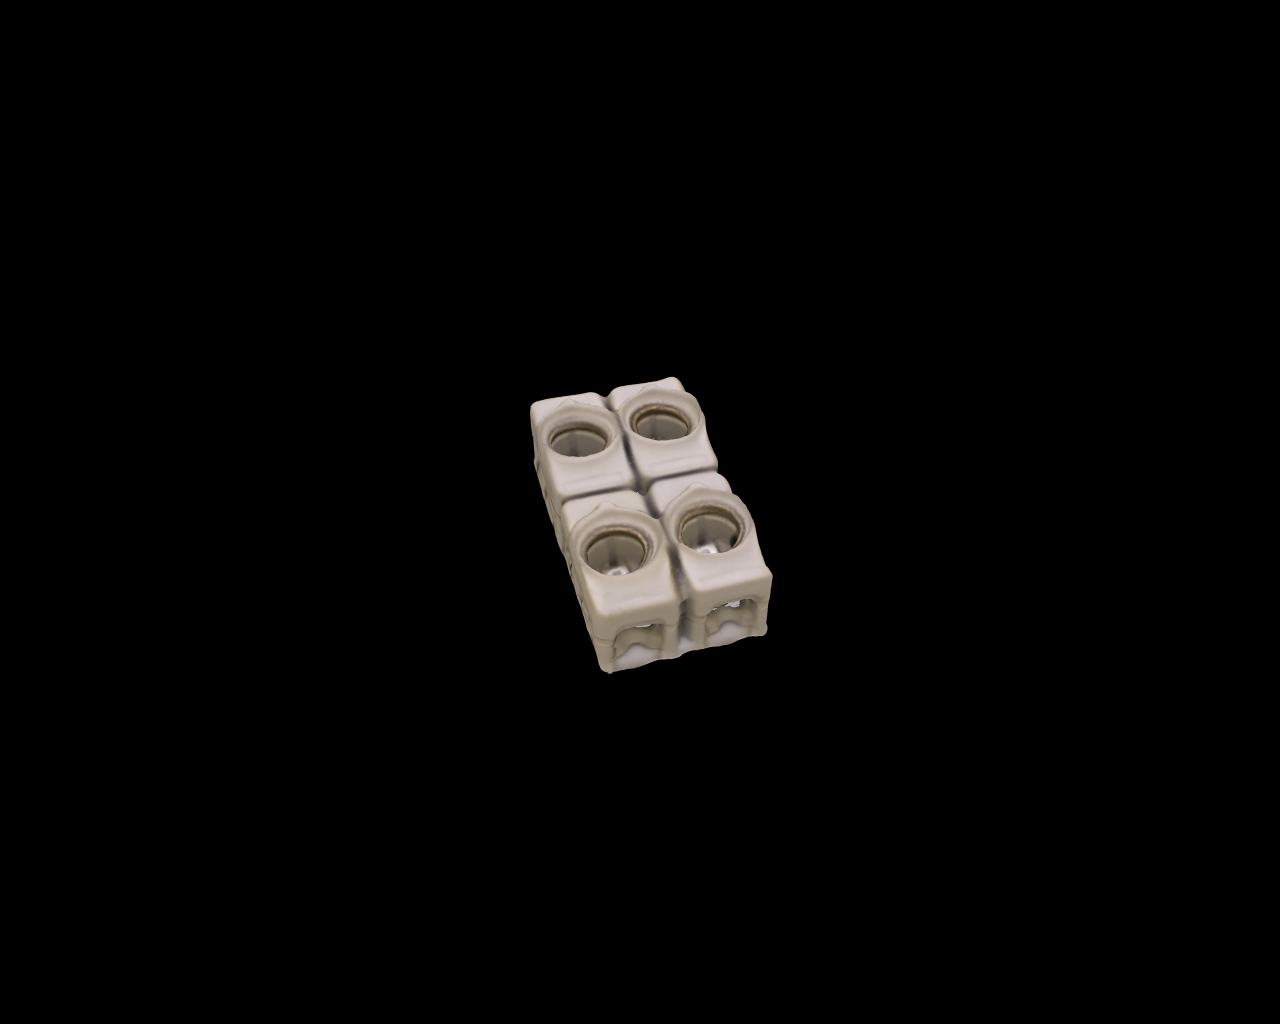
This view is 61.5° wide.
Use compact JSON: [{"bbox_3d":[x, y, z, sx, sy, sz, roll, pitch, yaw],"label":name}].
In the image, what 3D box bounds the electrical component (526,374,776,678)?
[{"bbox_3d":[0.001,-0.003,0.650,0.105,0.060,0.186,-11,47,-11],"label":"electrical component"}]
